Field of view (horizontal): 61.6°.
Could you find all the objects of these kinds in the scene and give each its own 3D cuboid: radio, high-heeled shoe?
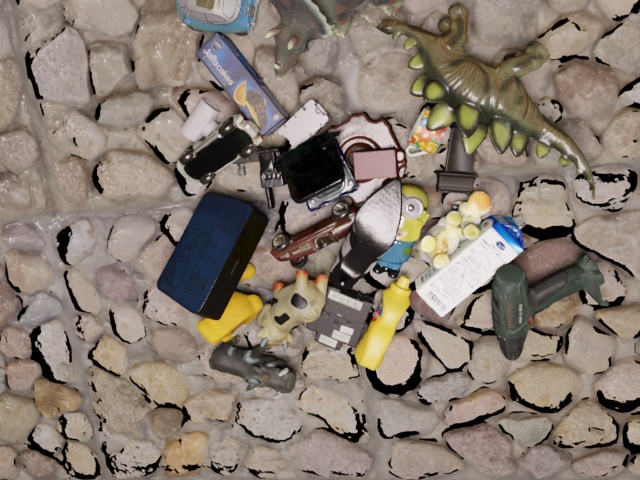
[{"bbox_3d":[-0.211,0.027,1.048,0.131,0.073,0.229,22,80,29],"label":"radio"},{"bbox_3d":[0.091,-0.008,1.017,0.086,0.145,0.248,30,102,1],"label":"high-heeled shoe"}]

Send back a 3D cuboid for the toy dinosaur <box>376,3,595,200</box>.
[{"bbox_3d":[0.292,-0.246,0.921,0.472,0.105,0.198,32,87,8],"label":"toy dinosaur"}]

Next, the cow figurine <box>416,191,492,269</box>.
[{"bbox_3d":[0.254,-0.021,1.021,0.167,0.098,0.068,-44,90,-3],"label":"cow figurine"}]

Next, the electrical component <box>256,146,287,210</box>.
[{"bbox_3d":[-0.088,-0.122,1.051,0.048,0.075,0.119,-8,97,11],"label":"electrical component"}]

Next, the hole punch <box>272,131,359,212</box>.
[{"bbox_3d":[-0.001,-0.122,0.988,0.142,0.092,0.116,-25,67,18],"label":"hole punch"}]

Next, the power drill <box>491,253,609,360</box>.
[{"bbox_3d":[0.424,0.120,1.013,0.207,0.086,0.231,-20,125,12],"label":"power drill"}]

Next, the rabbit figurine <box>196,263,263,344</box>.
[{"bbox_3d":[-0.209,0.107,1.106,0.162,0.122,0.173,-47,74,13],"label":"rabbit figurine"}]

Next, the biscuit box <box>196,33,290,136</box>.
[{"bbox_3d":[-0.146,-0.295,1.028,0.063,0.059,0.202,-38,94,15],"label":"biscuit box"}]

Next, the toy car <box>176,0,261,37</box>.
[{"bbox_3d":[-0.198,-0.434,0.984,0.162,0.103,0.109,17,106,7],"label":"toy car"}]

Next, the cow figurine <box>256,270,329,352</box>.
[{"bbox_3d":[-0.061,0.147,1.077,0.085,0.127,0.195,19,149,-30],"label":"cow figurine"}]

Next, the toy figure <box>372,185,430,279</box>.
[{"bbox_3d":[0.151,-0.019,1.036,0.082,0.089,0.180,11,113,-4],"label":"toy figure"}]

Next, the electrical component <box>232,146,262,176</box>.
[{"bbox_3d":[-0.146,-0.175,1.075,0.063,0.021,0.094,-3,101,9],"label":"electrical component"}]

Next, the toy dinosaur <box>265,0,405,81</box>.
[{"bbox_3d":[0.068,-0.430,0.897,0.405,0.192,0.131,-28,99,15],"label":"toy dinosaur"}]

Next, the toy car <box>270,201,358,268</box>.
[{"bbox_3d":[-0.002,-0.003,1.057,0.202,0.053,0.089,-27,142,12],"label":"toy car"}]

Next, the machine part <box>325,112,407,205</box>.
[{"bbox_3d":[0.077,-0.155,1.028,0.179,0.056,0.179,2,103,10],"label":"machine part"}]

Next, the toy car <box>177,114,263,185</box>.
[{"bbox_3d":[-0.196,-0.173,1.038,0.202,0.056,0.073,-27,121,30],"label":"toy car"}]

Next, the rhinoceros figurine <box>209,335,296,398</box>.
[{"bbox_3d":[-0.138,0.265,1.129,0.190,0.112,0.073,17,103,13],"label":"rhinoceros figurine"}]

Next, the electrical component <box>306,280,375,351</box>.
[{"bbox_3d":[0.037,0.158,1.104,0.115,0.058,0.134,24,105,5],"label":"electrical component"}]

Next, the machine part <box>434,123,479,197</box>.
[{"bbox_3d":[0.261,-0.153,1.009,0.084,0.039,0.138,9,106,12],"label":"machine part"}]
